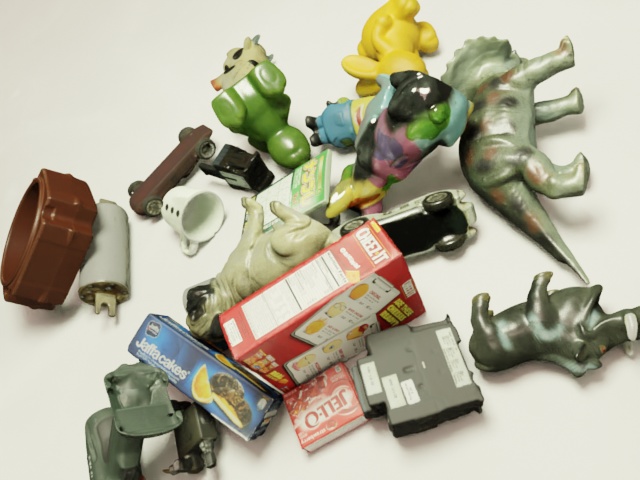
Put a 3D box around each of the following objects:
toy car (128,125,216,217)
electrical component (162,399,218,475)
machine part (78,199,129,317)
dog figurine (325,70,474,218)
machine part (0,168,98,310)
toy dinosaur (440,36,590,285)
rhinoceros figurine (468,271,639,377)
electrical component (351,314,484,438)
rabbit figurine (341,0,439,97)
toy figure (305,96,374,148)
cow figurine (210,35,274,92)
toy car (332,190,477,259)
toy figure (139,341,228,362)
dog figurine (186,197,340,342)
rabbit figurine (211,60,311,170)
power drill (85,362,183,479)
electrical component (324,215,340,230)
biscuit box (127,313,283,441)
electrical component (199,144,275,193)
[{"bbox_3d":[-0.264,-0.124,0.972,0.202,0.053,0.089,-49,44,-8],"label":"toy car"},{"bbox_3d":[-0.170,0.250,0.686,0.078,0.045,0.102,-45,49,34],"label":"electrical component"},{"bbox_3d":[-0.362,0.022,0.903,0.079,0.079,0.243,-21,54,9],"label":"machine part"},{"bbox_3d":[0.095,-0.109,0.739,0.219,0.108,0.192,-64,22,5],"label":"dog figurine"},{"bbox_3d":[-0.456,-0.004,0.893,0.202,0.087,0.201,43,108,48],"label":"machine part"},{"bbox_3d":[0.255,-0.133,0.729,0.192,0.131,0.405,-8,60,33],"label":"toy dinosaur"},{"bbox_3d":[0.260,0.097,0.598,0.190,0.073,0.112,-14,54,15],"label":"rhinoceros figurine"},{"bbox_3d":[0.107,0.158,0.623,0.134,0.058,0.115,-15,52,3],"label":"electrical component"},{"bbox_3d":[0.118,-0.305,0.887,0.162,0.121,0.173,-22,54,15],"label":"rabbit figurine"},{"bbox_3d":[0.070,-0.193,0.859,0.180,0.082,0.089,-7,30,26],"label":"toy figure"},{"bbox_3d":[-0.137,-0.306,1.017,0.127,0.085,0.195,-33,50,8],"label":"cow figurine"},{"bbox_3d":[0.110,-0.009,0.726,0.202,0.073,0.056,-18,17,11],"label":"toy car"},{"bbox_3d":[-0.178,0.145,0.761,0.155,0.057,0.064,-18,60,5],"label":"toy figure"},{"bbox_3d":[-0.072,0.058,0.681,0.173,0.121,0.190,9,68,50],"label":"dog figurine"},{"bbox_3d":[-0.087,-0.183,0.889,0.121,0.170,0.159,-39,11,-6],"label":"rabbit figurine"},{"bbox_3d":[-0.223,0.267,0.638,0.086,0.207,0.232,-3,36,-31],"label":"power drill"},{"bbox_3d":[-0.002,-0.002,0.803,0.063,0.021,0.094,5,62,26],"label":"electrical component"},{"bbox_3d":[-0.147,0.170,0.685,0.203,0.062,0.059,30,85,14],"label":"biscuit box"},{"bbox_3d":[-0.144,-0.121,0.908,0.119,0.074,0.048,17,68,33],"label":"electrical component"}]
